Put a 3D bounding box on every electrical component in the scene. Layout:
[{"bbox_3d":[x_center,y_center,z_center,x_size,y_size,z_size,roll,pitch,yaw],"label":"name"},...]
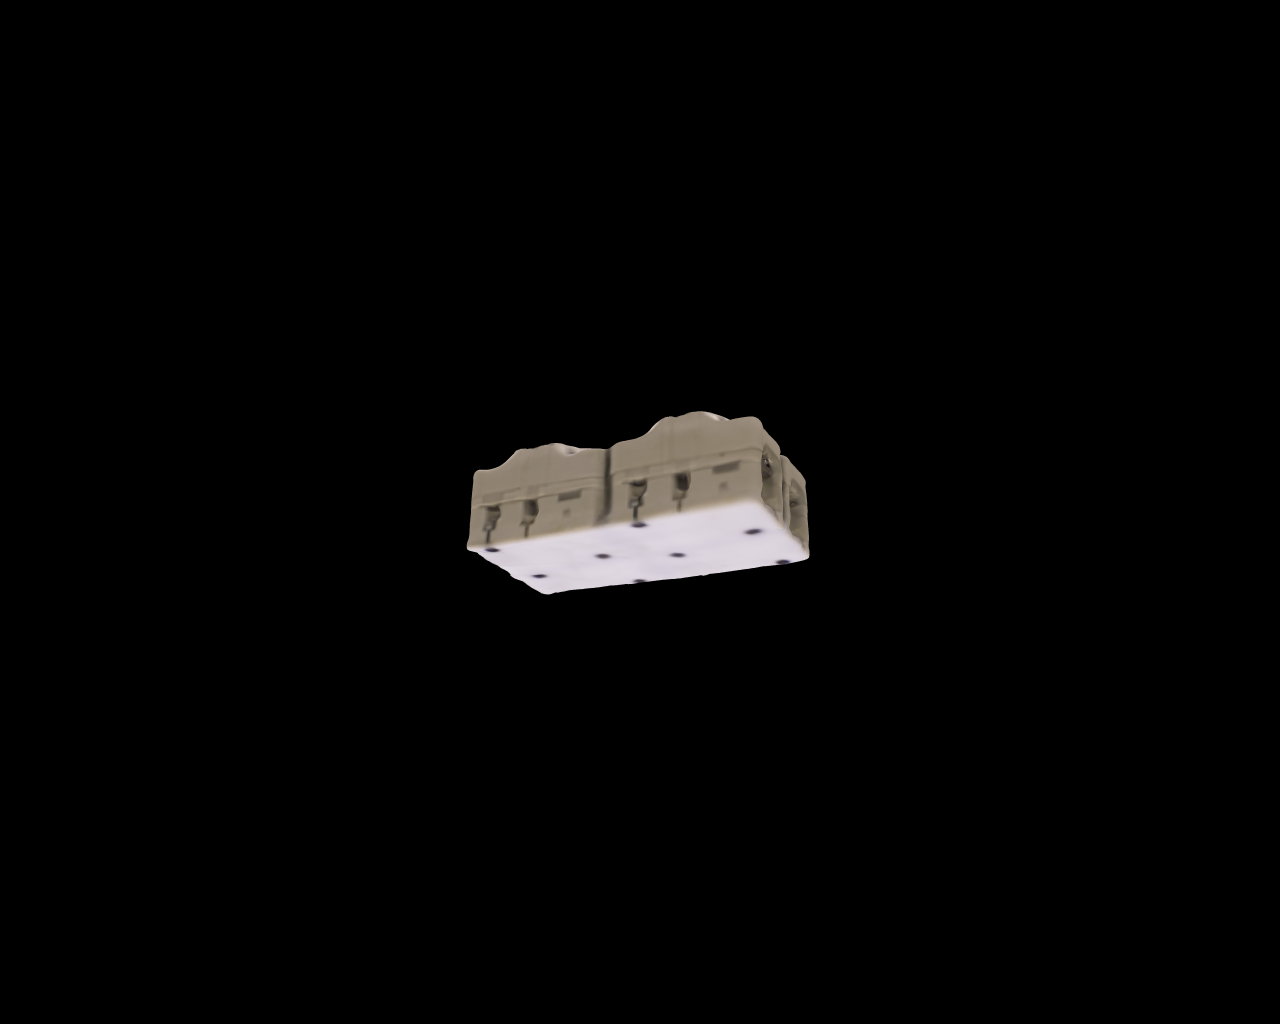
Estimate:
[{"bbox_3d":[0.001,-0.003,0.650,0.186,0.060,0.105,-9,-23,22],"label":"electrical component"}]
